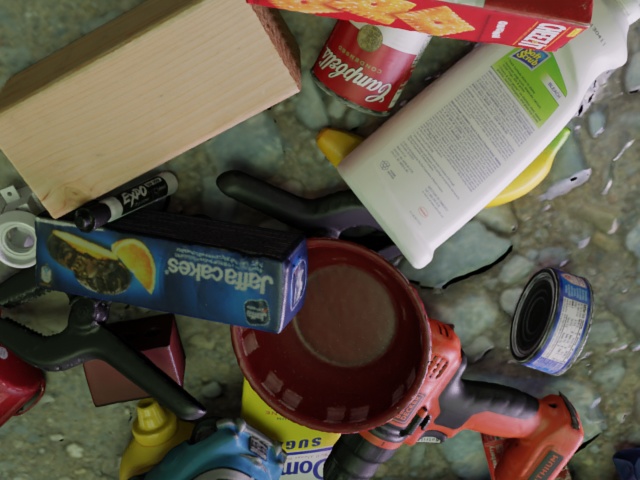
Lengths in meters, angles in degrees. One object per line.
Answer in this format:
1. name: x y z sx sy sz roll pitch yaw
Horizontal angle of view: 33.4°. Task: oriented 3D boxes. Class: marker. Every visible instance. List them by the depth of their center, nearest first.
1. marker: -0.145 -0.029 0.802 0.020 0.121 0.020 7 109 22

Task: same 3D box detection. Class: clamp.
1. clamp: -0.006 0.001 0.869 0.171 0.039 0.120 7 136 -8
2. clamp: -0.181 0.051 0.871 0.210 0.036 0.164 7 81 11

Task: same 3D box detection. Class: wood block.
1. wood block: -0.124 -0.113 0.770 0.206 0.090 0.090 -26 117 13

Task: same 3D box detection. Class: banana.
1. banana: 0.096 -0.057 0.842 0.197 0.037 0.069 -2 103 -2

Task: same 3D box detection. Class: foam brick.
1. foam brick: -0.158 0.102 0.914 0.078 0.053 0.051 -10 120 3

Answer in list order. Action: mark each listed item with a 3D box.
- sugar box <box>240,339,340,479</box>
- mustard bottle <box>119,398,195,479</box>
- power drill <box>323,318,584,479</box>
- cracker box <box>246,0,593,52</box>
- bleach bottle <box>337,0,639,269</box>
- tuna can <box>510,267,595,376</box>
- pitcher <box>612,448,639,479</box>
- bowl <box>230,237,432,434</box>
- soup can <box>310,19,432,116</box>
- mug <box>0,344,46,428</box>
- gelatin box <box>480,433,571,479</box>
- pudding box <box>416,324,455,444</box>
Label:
1. sugar box: -0.025 0.150 0.949 0.093 0.048 0.176 3 118 -3
2. mustard bottle: -0.131 0.223 0.980 0.096 0.058 0.191 -13 119 4
3. power drill: 0.114 0.169 0.915 0.187 0.057 0.185 22 116 -20
4. cracker box: 0.068 -0.221 0.685 0.213 0.072 0.164 8 83 -7
5. bleach bottle: 0.138 -0.095 0.784 0.251 0.068 0.102 -38 101 4
6. tuna can: 0.191 0.067 0.884 0.033 0.086 0.086 18 118 -10
7. pitcher: 0.317 0.327 1.009 0.145 0.149 0.243 10 122 -14
8. bowl: 0.013 0.069 0.845 0.162 0.055 0.162 5 106 16
9. soup can: 0.045 -0.150 0.767 0.068 0.068 0.102 23 116 -14
10. mug: -0.284 0.125 0.910 0.081 0.093 0.117 -42 143 15
11. gelatin box: 0.194 0.208 0.997 0.073 0.030 0.089 -13 119 6
12. pudding box: 0.070 0.127 0.943 0.090 0.039 0.113 2 122 -6
